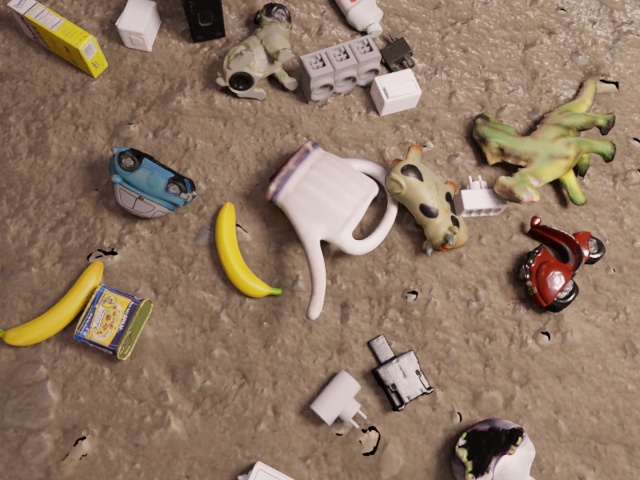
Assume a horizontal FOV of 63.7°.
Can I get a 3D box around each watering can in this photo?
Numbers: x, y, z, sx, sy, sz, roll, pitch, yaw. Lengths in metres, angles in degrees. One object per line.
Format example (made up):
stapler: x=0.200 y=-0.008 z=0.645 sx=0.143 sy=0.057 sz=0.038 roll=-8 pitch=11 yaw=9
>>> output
watering can: x=0.003 y=-0.045 z=0.885 sx=0.225 sy=0.355 sz=0.102 roll=34 pitch=-37 yaw=6

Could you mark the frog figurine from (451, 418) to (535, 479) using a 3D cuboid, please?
frog figurine: x=0.282 y=0.361 z=0.790 sx=0.122 sy=0.157 sz=0.139 roll=0 pitch=43 yaw=54

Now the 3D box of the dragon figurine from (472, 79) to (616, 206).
dragon figurine: x=0.424 y=-0.207 z=1.004 sx=0.243 sy=0.420 sz=0.119 roll=16 pitch=-37 yaw=6
